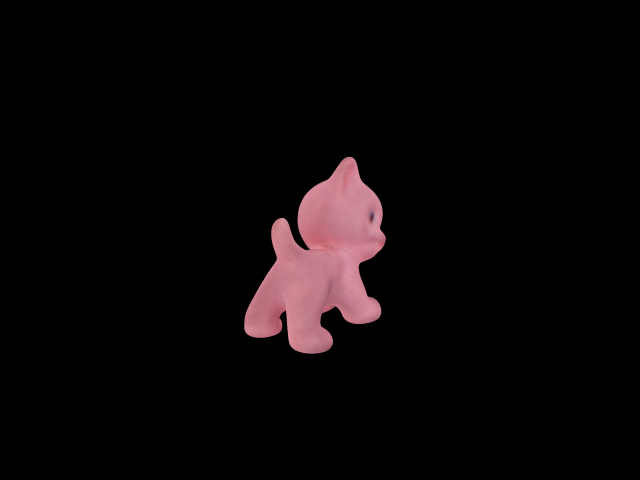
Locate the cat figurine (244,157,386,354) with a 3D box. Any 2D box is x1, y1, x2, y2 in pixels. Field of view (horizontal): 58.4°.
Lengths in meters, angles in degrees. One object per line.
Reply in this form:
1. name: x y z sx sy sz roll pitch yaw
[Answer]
1. cat figurine: 0.004 0.001 0.400 0.067 0.118 0.128 8 15 31
